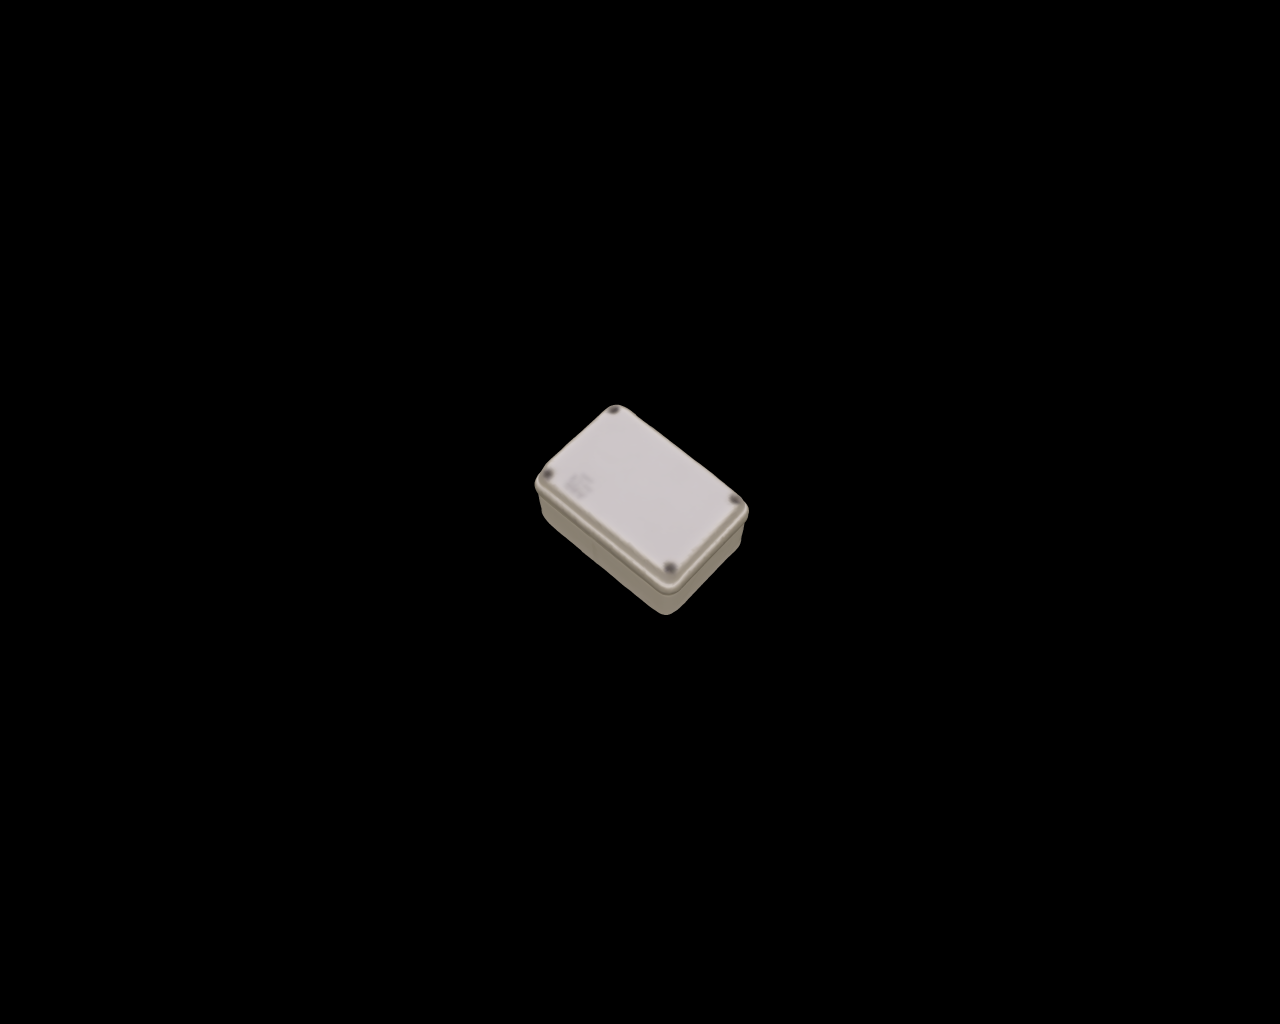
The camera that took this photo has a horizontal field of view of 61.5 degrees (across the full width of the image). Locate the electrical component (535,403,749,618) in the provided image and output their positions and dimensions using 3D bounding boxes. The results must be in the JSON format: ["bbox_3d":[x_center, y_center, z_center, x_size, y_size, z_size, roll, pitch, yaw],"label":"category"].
[{"bbox_3d":[0.001,-0.003,0.650,0.113,0.078,0.057,38,-21,18],"label":"electrical component"}]
